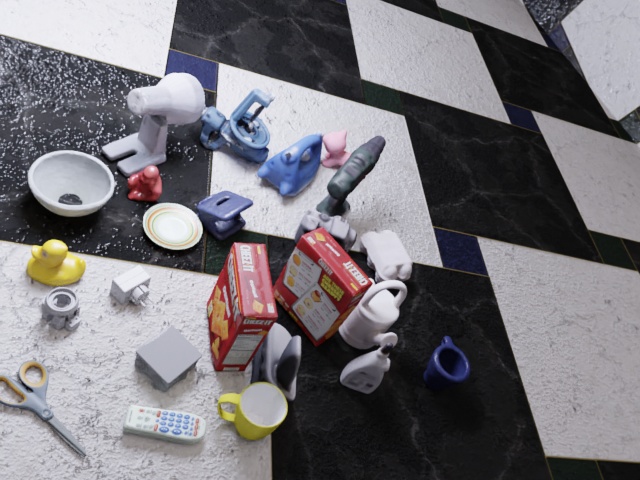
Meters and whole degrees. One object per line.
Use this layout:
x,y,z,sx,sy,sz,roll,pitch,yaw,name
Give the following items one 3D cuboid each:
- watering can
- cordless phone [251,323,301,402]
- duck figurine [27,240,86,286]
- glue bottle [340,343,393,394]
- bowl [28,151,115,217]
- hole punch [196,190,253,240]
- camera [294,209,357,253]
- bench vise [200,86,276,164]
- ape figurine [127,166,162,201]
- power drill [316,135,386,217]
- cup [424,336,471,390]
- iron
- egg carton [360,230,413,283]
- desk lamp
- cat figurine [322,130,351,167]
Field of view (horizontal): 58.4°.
0.126,0.156,1.246,0.101,0.194,0.172,-15,60,-36,watering can
-0.064,0.215,1.102,0.094,0.185,0.147,11,48,-19,cordless phone
-0.501,0.036,1.094,0.105,0.086,0.077,9,49,-21,duck figurine
0.107,0.255,1.166,0.078,0.173,0.037,23,45,-8,glue bottle
-0.525,-0.106,1.211,0.168,0.074,0.167,15,47,-16,bowl
-0.225,-0.070,1.328,0.101,0.091,0.109,41,46,10,hole punch
0.013,0.005,1.382,0.143,0.100,0.137,24,45,-8,camera
-0.207,-0.301,1.444,0.208,0.219,0.121,9,49,-21,bench vise
-0.389,-0.132,1.293,0.077,0.092,0.076,38,45,7,ape figurine
0.074,-0.150,1.472,0.075,0.208,0.230,36,45,5,power drill
0.273,0.283,1.285,0.092,0.095,0.117,15,47,-16,cup
-0.048,-0.227,1.520,0.118,0.141,0.259,38,45,7,iron
0.167,0.043,1.453,0.107,0.069,0.150,-7,56,-32,egg carton
-0.384,-0.278,1.336,0.118,0.213,0.204,42,46,11,desk lamp
0.058,-0.254,1.616,0.128,0.117,0.067,27,45,-4,cat figurine
